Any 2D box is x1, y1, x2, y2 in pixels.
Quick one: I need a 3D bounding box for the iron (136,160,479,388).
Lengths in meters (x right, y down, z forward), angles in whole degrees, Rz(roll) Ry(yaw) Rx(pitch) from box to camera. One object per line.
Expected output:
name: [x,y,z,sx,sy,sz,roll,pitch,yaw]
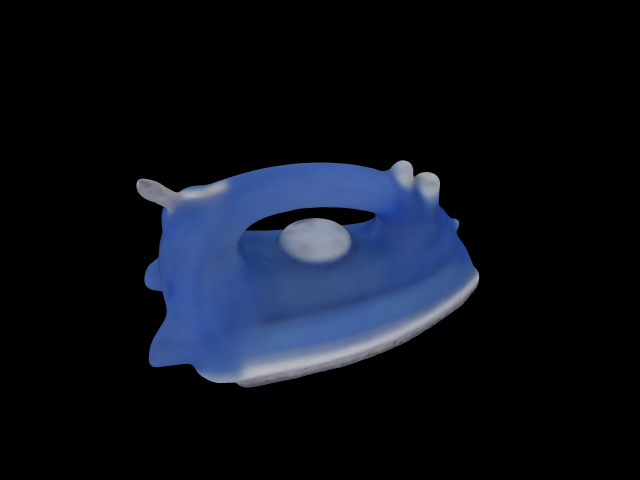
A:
iron: [0.004,0.001,0.400,0.258,0.141,0.118,-11,39,-13]
